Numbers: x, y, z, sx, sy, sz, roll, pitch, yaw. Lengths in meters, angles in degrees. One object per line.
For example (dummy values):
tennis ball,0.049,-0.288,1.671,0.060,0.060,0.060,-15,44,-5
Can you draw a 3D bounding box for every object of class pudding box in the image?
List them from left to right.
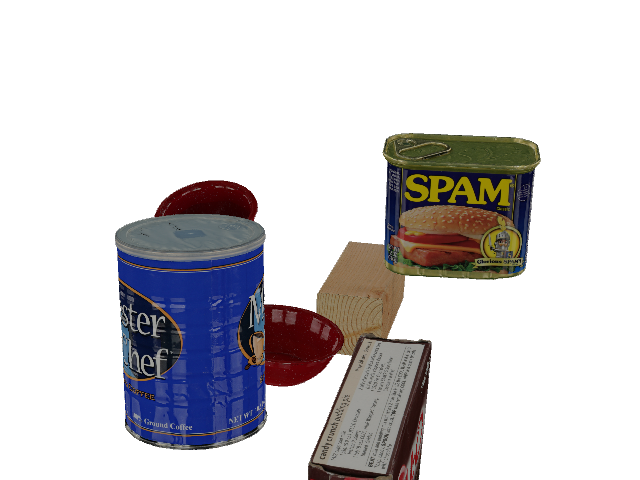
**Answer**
pudding box,0.022,0.106,0.473,0.039,0.090,0.113,8,25,9

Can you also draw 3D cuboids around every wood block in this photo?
wood block,0.061,0.080,1.517,0.091,0.090,0.206,6,21,11

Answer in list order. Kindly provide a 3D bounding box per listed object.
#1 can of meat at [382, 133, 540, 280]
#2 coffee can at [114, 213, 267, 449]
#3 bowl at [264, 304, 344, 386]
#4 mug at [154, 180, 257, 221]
can of meat,0.092,-0.022,0.717,0.102,0.084,0.057,3,25,6
coffee can,-0.089,0.061,0.749,0.103,0.140,0.103,0,15,0
bowl,-0.052,0.140,1.362,0.162,0.055,0.162,5,22,-2
mug,-0.106,0.000,0.978,0.117,0.081,0.093,27,51,34
